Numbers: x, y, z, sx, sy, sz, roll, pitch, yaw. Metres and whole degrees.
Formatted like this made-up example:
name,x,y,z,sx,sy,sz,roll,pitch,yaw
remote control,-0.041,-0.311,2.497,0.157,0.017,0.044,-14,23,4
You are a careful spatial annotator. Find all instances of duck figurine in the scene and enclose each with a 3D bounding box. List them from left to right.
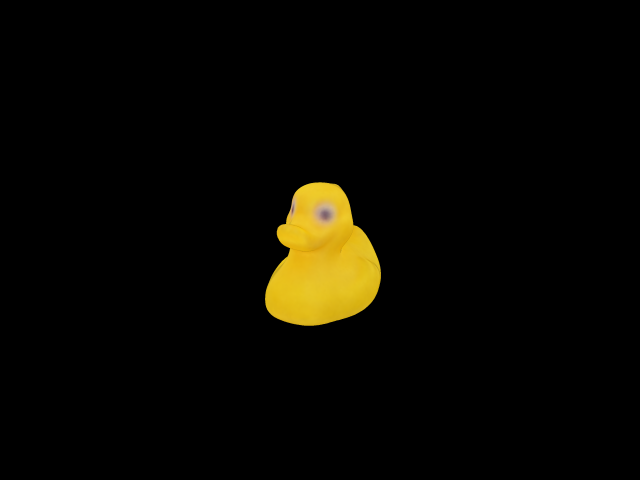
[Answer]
name,x,y,z,sx,sy,sz,roll,pitch,yaw
duck figurine,0.004,0.001,0.400,0.077,0.086,0.105,11,21,30
